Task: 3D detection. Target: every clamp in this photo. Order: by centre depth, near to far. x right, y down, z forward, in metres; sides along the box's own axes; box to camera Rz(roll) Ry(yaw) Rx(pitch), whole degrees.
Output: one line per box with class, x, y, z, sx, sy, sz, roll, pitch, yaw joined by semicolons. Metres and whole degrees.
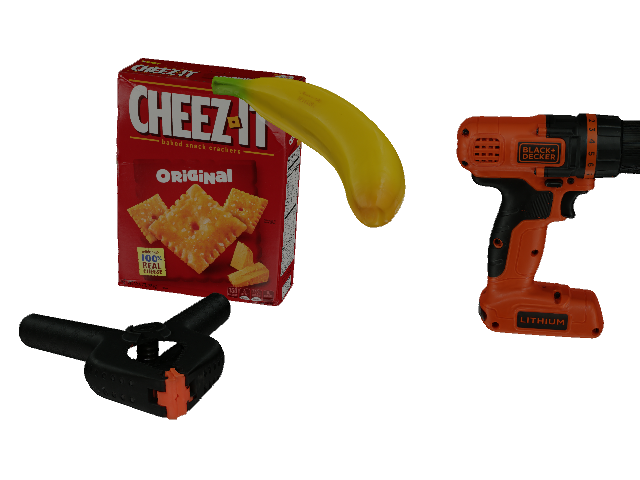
clamp;-0.115;0.076;0.763;0.164;0.036;0.210;-9;14;-25

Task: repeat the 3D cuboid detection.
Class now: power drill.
power drill;0.204;-0.014;0.889;0.184;0.188;0.057;3;19;11

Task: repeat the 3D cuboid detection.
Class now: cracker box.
cracker box;-0.105;-0.053;1.006;0.164;0.214;0.072;8;23;9

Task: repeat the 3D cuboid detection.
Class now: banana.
banana;0.005;-0.059;0.655;0.069;0.037;0.198;-18;36;-25
